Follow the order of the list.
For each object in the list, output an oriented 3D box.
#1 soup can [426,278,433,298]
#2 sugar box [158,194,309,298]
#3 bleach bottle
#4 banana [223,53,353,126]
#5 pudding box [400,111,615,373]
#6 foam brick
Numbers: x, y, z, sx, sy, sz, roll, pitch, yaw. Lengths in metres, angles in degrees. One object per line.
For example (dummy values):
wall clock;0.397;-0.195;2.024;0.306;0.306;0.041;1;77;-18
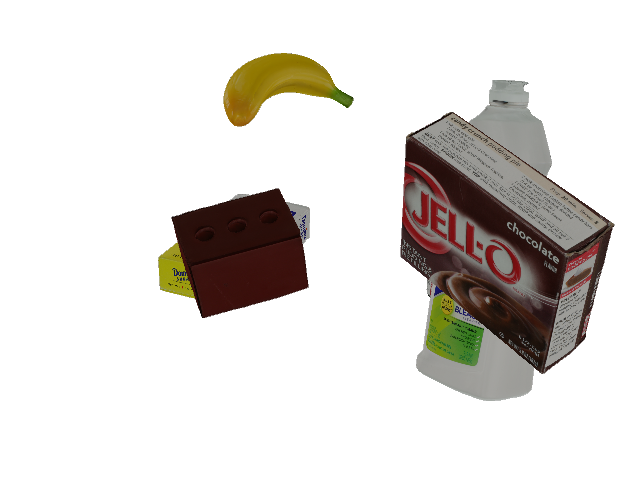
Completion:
soup can;0.153;0.014;1.171;0.068;0.102;0.068;3;16;-1
sugar box;-0.087;0.006;1.132;0.093;0.048;0.176;12;31;20
bleach bottle;0.136;-0.004;0.866;0.067;0.251;0.103;-5;14;-34
banana;-0.039;-0.143;0.980;0.070;0.037;0.197;37;29;20
pudding box;0.091;0.000;0.549;0.039;0.090;0.114;-33;53;-26
foam brick;-0.053;0.008;0.714;0.078;0.051;0.053;-16;42;-10
